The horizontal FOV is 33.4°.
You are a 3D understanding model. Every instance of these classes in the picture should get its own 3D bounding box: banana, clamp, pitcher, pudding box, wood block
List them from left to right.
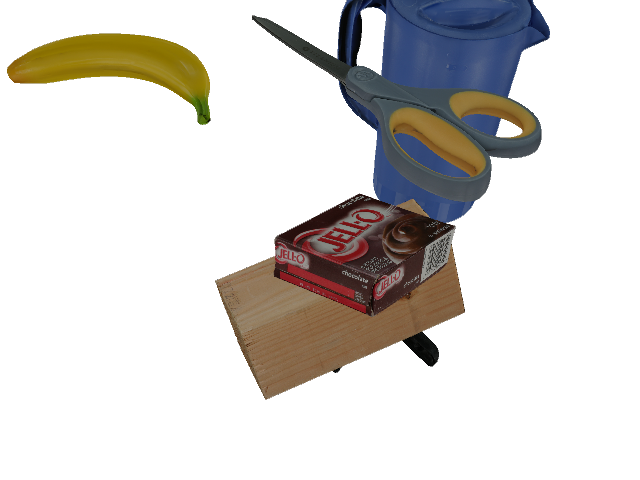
[{"bbox_3d":[-0.172,-0.149,0.914,0.198,0.069,0.037,13,-40,18],"label":"banana"},{"bbox_3d":[0.019,0.053,1.000,0.206,0.091,0.090,-22,35,-9],"label":"wood block"},{"bbox_3d":[0.033,0.008,0.792,0.090,0.039,0.113,22,29,30],"label":"pudding box"},{"bbox_3d":[0.072,0.080,1.194,0.120,0.171,0.039,7,-43,0],"label":"clamp"},{"bbox_3d":[0.105,-0.137,1.025,0.144,0.243,0.149,-21,51,-25],"label":"pitcher"}]

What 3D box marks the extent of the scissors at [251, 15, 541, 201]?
[{"bbox_3d":[0.045,-0.088,0.600,0.096,0.016,0.202,-16,44,-22],"label":"scissors"}]
